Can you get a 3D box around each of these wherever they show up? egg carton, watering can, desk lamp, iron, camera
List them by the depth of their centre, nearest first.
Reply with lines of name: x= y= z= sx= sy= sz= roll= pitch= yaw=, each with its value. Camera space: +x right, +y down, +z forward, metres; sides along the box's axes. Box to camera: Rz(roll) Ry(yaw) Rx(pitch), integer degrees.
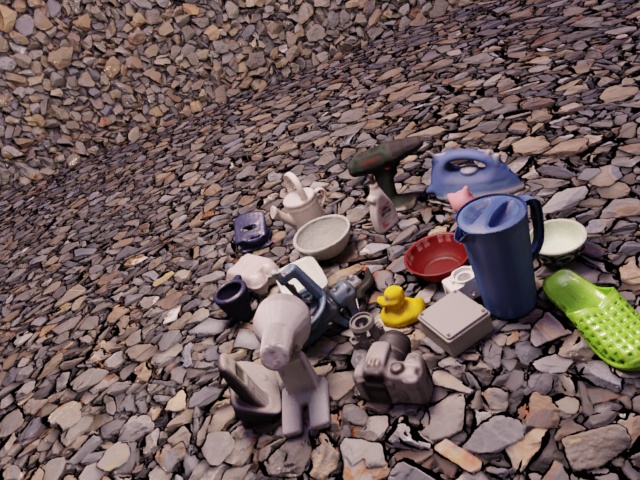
camera: x=0.146 y=0.236 z=1.115 sx=0.142 sy=0.101 sz=0.137 roll=-4 pitch=36 yaw=28
desk lamp: x=-0.058 y=0.239 z=1.136 sx=0.118 sy=0.214 sz=0.203 roll=-19 pitch=32 yaw=7
iron: x=0.411 y=-0.190 z=1.548 sx=0.257 sy=0.142 sz=0.119 roll=-1 pitch=38 yaw=32
egg carton: x=-0.183 y=0.095 z=1.573 sx=0.149 sy=0.069 sz=0.107 roll=9 pitch=44 yaw=41
watering can: x=-0.062 y=-0.108 z=1.680 sx=0.100 sy=0.194 sz=0.173 roll=10 pitch=45 yaw=42

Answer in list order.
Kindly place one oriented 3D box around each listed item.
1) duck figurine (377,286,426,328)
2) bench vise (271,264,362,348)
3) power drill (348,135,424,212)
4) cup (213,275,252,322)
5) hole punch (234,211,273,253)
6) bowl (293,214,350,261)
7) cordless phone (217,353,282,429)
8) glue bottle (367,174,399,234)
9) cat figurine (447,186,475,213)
duck figurine: x=0.175 y=0.137 z=1.260 sx=0.104 sy=0.086 sz=0.077 roll=-14 pitch=33 yaw=15
bench vise: x=-0.016 y=0.119 z=1.283 sx=0.208 sy=0.220 sz=0.121 roll=-39 pitch=35 yaw=-24
power drill: x=0.201 y=-0.184 z=1.610 sx=0.229 sy=0.209 sz=0.076 roll=-7 pitch=35 yaw=24
cup: x=-0.212 y=0.155 z=1.477 sx=0.091 sy=0.095 sz=0.118 roll=-11 pitch=34 yaw=19
hole punch: x=-0.206 y=-0.026 z=1.750 sx=0.108 sy=0.091 sz=0.101 roll=-16 pitch=32 yaw=12
bowl: x=0.014 y=0.006 z=1.574 sx=0.167 sy=0.075 sz=0.167 roll=-17 pitch=32 yaw=11
cordless phone: x=-0.154 y=0.277 z=1.168 sx=0.094 sy=0.185 sz=0.147 roll=-24 pitch=31 yaw=-1
glue bottle: x=0.160 y=-0.104 z=1.551 sx=0.078 sy=0.173 sz=0.037 roll=-40 pitch=35 yaw=-25
cat figurine: x=0.371 y=-0.076 z=1.424 sx=0.067 sy=0.118 sz=0.127 roll=-26 pitch=32 yaw=-4
